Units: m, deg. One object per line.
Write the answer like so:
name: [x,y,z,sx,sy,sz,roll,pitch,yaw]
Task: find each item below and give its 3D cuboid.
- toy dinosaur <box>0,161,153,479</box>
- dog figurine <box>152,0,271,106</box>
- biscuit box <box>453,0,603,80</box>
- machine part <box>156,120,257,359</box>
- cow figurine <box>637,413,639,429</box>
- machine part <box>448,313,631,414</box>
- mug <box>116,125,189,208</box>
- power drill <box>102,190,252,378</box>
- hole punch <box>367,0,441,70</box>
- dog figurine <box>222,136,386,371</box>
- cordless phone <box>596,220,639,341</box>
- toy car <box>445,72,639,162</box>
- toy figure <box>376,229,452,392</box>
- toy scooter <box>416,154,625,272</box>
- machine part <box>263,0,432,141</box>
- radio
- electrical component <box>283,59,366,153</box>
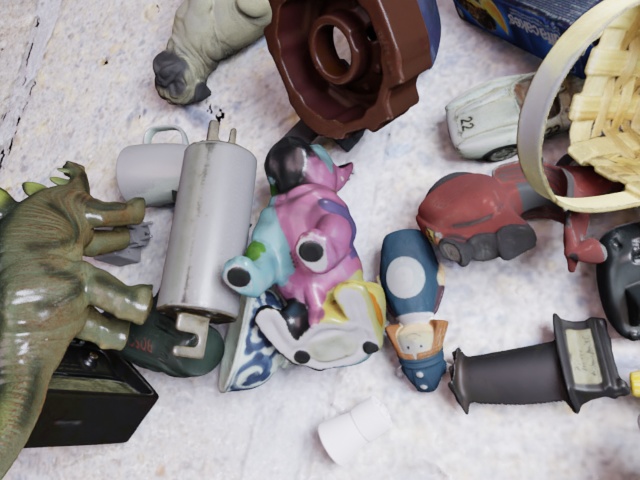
toy dinosaur: [-0.273,0.051,0.518,0.105,0.198,0.472,-57,35,29]
dog figurine: [-0.124,-0.261,0.708,0.172,0.121,0.190,17,110,10]
biscuit box: [0.201,-0.226,0.512,0.063,0.059,0.203,-39,42,7]
machine part: [-0.107,-0.007,0.528,0.079,0.079,0.243,-6,68,24]
cow figurine: [0.297,0.154,0.328,0.167,0.098,0.068,-9,114,27]
machine part: [0.181,0.111,0.465,0.139,0.039,0.084,-18,46,24]
mug: [-0.191,-0.096,0.691,0.107,0.080,0.109,-2,70,14]
power drill: [-0.177,0.048,0.628,0.232,0.086,0.207,15,74,46]
hole punch: [0.087,-0.248,0.574,0.092,0.142,0.116,-29,54,11]
dog figurine: [-0.001,-0.002,0.548,0.108,0.191,0.219,-23,25,22]
cordless phone: [0.302,-0.015,0.442,0.147,0.088,0.184,-9,61,23]
toy car: [0.223,-0.134,0.514,0.202,0.056,0.073,-17,69,20]
toy figure: [0.090,0.068,0.520,0.064,0.058,0.154,-23,66,46]
toy scooter: [0.176,-0.017,0.468,0.184,0.075,0.135,-14,35,17]
machine part: [0.023,-0.183,0.510,0.180,0.179,0.056,36,53,29]
radio: [-0.303,0.155,0.583,0.131,0.229,0.073,35,91,33]
electrical component: [0.014,-0.139,0.618,0.119,0.047,0.075,-48,61,7]
